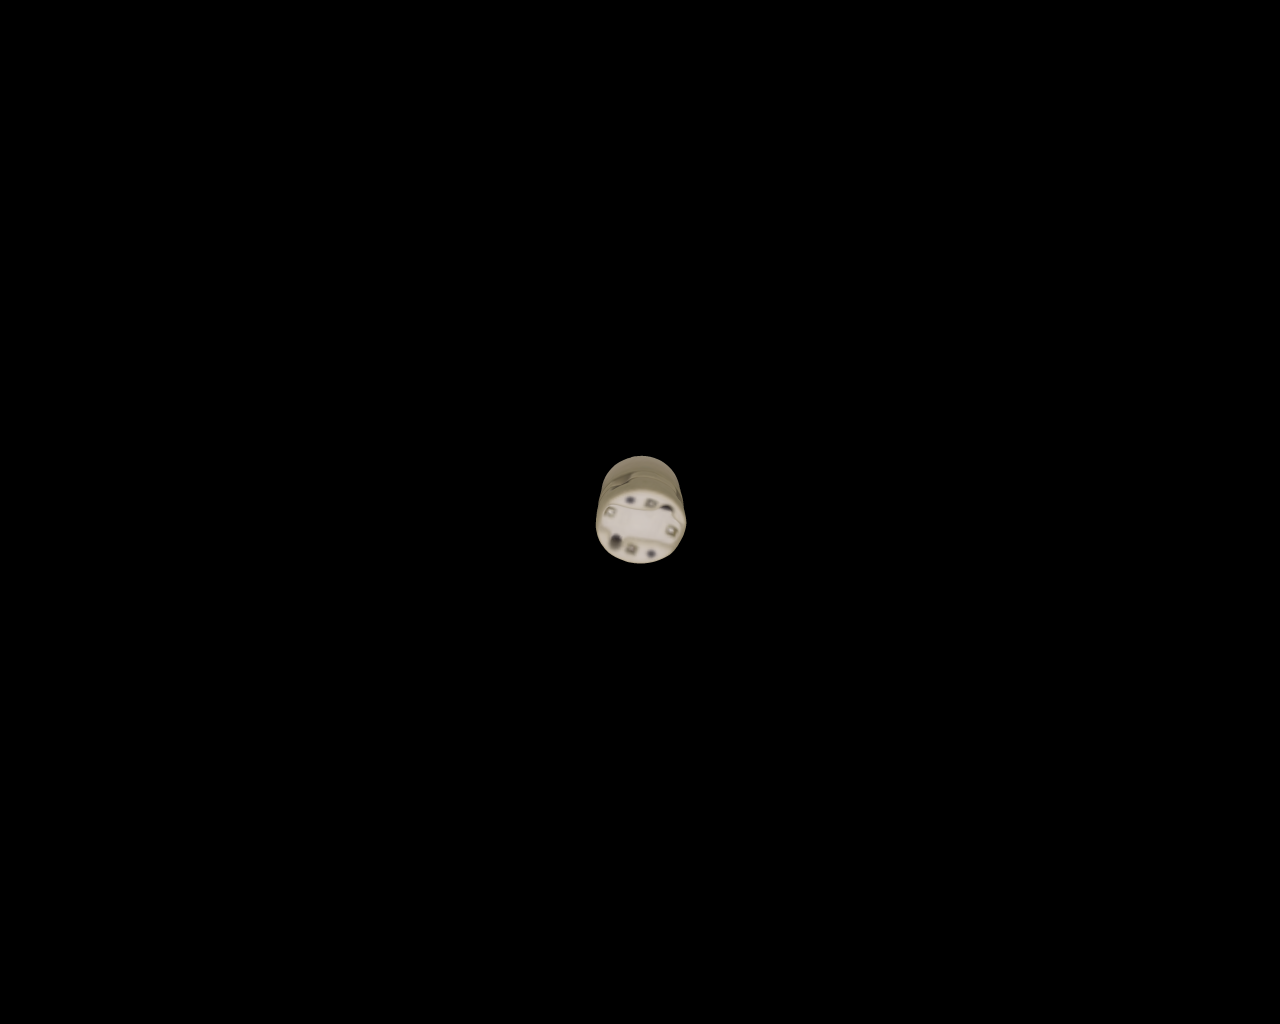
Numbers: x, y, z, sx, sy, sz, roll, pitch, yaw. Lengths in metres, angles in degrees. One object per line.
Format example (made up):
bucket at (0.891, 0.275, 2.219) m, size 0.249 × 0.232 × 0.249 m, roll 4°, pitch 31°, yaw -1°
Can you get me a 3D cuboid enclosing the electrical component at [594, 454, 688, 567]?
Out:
electrical component at (0.001, -0.003, 0.650) m, size 0.055 × 0.055 × 0.047 m, roll 0°, pitch 31°, yaw 0°
